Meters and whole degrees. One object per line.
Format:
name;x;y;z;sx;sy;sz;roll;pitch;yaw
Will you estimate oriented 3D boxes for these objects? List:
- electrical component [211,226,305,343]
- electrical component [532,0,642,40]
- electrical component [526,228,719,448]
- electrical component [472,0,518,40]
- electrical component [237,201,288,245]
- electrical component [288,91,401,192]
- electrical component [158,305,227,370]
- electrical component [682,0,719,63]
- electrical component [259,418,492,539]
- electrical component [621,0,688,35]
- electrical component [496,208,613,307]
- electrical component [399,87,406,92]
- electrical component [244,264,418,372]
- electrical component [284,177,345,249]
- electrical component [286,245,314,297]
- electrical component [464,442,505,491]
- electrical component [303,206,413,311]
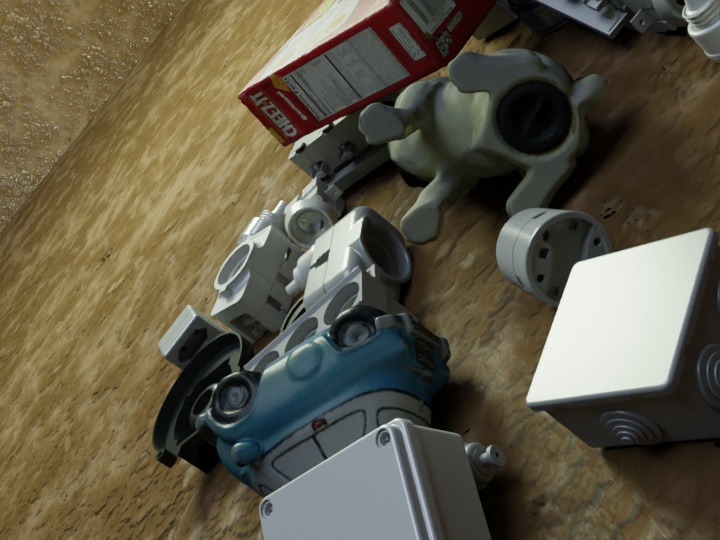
electrical component;-0.093;0.011;0.972;0.050;0.056;0.089;-28;33;44
electrical component;0.164;-0.227;0.786;0.078;0.063;0.121;-50;42;5
electrical component;0.138;0.036;0.516;0.100;0.048;0.099;-18;40;52
electrical component;0.098;-0.262;0.961;0.061;0.096;0.061;-20;39;52
electrical component;-0.087;-0.038;1.050;0.062;0.043;0.043;-57;24;-17
electrical component;-0.006;-0.125;0.999;0.121;0.063;0.078;-30;31;41
electrical component;-0.144;0.066;0.973;0.047;0.066;0.077;-52;23;-1
electrical component;0.209;-0.152;0.640;0.035;0.061;0.035;-41;25;24
electrical component;0.010;0.147;0.540;0.109;0.056;0.108;-36;53;32
electrical component;0.209;-0.186;0.713;0.066;0.048;0.055;-50;16;4
electrical component;0.111;-0.009;0.627;0.055;0.055;0.047;-53;19;-3
electrical component;0.010;-0.184;1.055;0.081;0.064;0.042;-14;44;55
electrical component;-0.020;0.063;0.752;0.121;0.063;0.078;-41;25;24
electrical component;-0.043;-0.049;0.981;0.066;0.048;0.055;-43;17;20
electrical component;-0.040;0.002;0.915;0.061;0.035;0.035;-40;26;32
electrical component;0.046;0.113;0.586;0.078;0.040;0.040;-32;30;38
electrical component;0.000;0.000;0.818;0.059;0.054;0.095;-37;27;32
